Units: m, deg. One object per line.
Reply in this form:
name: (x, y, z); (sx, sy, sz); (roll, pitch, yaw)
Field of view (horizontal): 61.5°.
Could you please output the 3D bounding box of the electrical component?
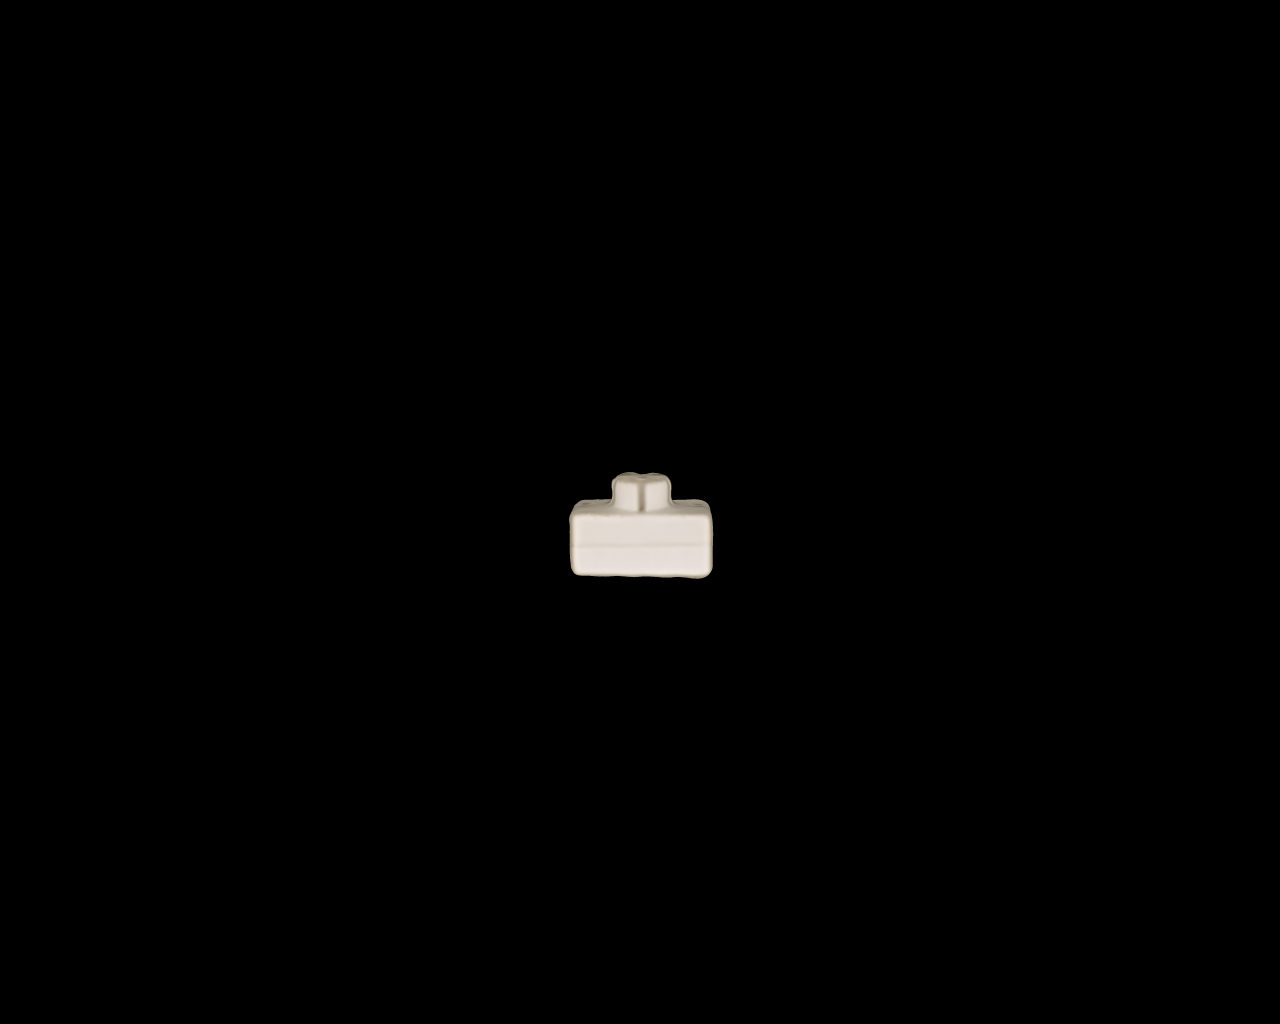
electrical component: (0.001, -0.003, 0.650); (0.083, 0.075, 0.047); (0, 9, 0)
